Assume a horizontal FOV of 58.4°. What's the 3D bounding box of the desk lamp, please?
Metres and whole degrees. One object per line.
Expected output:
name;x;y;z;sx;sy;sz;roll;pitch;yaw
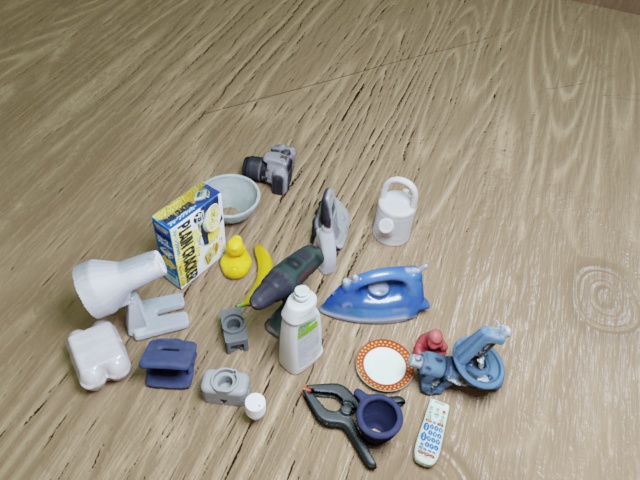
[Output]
desk lamp;-0.399;0.114;1.226;0.203;0.213;0.117;-13;50;-16

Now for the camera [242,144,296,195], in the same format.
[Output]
camera;-0.145;-0.216;1.626;0.136;0.101;0.143;10;48;4

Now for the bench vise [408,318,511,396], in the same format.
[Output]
bench vise;0.294;0.248;1.165;0.208;0.220;0.121;-11;50;-14

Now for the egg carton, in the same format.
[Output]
egg carton;-0.464;0.241;1.202;0.107;0.069;0.150;-23;54;-24

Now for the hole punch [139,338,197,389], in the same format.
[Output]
hole punch;-0.316;0.247;1.196;0.108;0.091;0.101;3;48;-2

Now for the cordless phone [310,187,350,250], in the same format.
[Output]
cordless phone;0.032;-0.078;1.460;0.094;0.185;0.147;10;48;4

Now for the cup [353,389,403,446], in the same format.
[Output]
cup;0.103;0.357;1.133;0.092;0.095;0.117;-29;56;-27

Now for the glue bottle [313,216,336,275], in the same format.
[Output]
glue bottle;0.013;0.005;1.391;0.037;0.173;0.078;-20;52;-21

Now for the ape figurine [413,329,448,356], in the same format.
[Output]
ape figurine;0.246;0.230;1.263;0.078;0.092;0.076;5;48;0

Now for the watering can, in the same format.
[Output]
watering can;0.197;-0.077;1.468;0.101;0.194;0.173;4;48;-1

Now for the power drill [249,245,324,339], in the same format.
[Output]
power drill;-0.073;0.122;1.252;0.075;0.208;0.230;27;51;19

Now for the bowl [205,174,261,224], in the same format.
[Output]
bowl;-0.241;-0.097;1.526;0.167;0.075;0.167;3;48;-3

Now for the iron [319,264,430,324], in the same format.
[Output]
iron;0.128;0.112;1.325;0.258;0.141;0.118;-6;49;-10

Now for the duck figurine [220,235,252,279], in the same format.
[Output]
duck figurine;-0.207;0.037;1.401;0.077;0.086;0.104;2;48;-3
